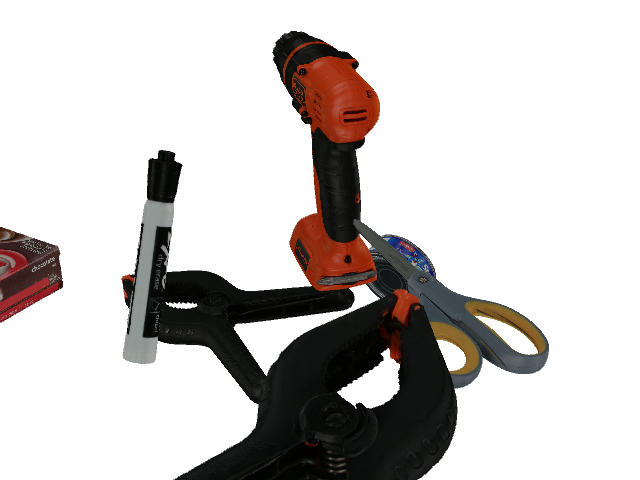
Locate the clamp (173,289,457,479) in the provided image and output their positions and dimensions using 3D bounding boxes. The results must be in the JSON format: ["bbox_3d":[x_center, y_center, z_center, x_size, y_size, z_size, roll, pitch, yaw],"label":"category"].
[{"bbox_3d":[0.012,0.086,0.405,0.120,0.039,0.171,27,50,20],"label":"clamp"}]

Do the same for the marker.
[{"bbox_3d":[-0.095,0.009,0.605,0.020,0.121,0.020,9,7,-1],"label":"marker"}]

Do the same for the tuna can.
[{"bbox_3d":[0.088,0.037,1.225,0.086,0.086,0.033,0,37,47],"label":"tuna can"}]

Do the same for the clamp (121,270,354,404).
[{"bbox_3d":[-0.084,0.064,0.965,0.210,0.036,0.164,19,37,29],"label":"clamp"}]

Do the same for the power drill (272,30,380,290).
[{"bbox_3d":[0.001,-0.068,0.875,0.057,0.188,0.184,-10,27,-11],"label":"power drill"}]

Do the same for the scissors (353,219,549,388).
[{"bbox_3d":[0.062,0.042,0.726,0.096,0.016,0.202,-27,41,-35],"label":"scissors"}]

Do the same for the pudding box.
[{"bbox_3d":[-0.253,0.023,0.751,0.114,0.039,0.089,14,29,30],"label":"pudding box"}]
